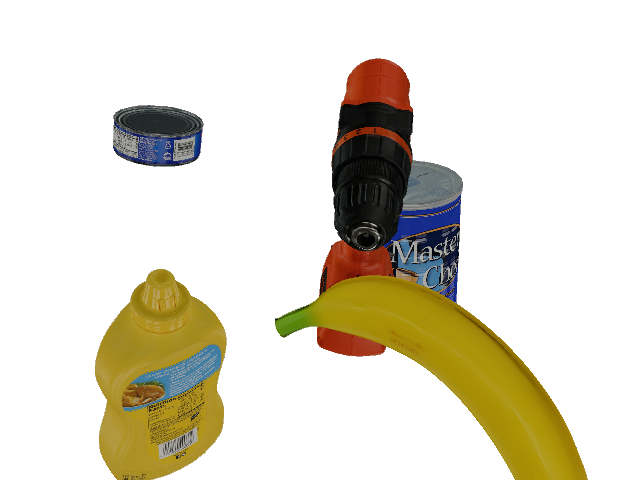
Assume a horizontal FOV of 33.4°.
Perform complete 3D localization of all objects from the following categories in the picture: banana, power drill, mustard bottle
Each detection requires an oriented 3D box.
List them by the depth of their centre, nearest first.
[{"bbox_3d":[0.072,0.076,0.551,0.198,0.070,0.037,37,19,13],"label":"banana"},{"bbox_3d":[0.031,-0.008,0.748,0.057,0.188,0.184,8,41,2],"label":"power drill"},{"bbox_3d":[-0.114,0.093,0.768,0.096,0.192,0.058,-21,51,-26],"label":"mustard bottle"}]

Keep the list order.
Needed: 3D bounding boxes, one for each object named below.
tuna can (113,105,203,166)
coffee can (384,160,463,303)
[{"bbox_3d":[-0.156,-0.101,1.027,0.086,0.034,0.086,6,24,-3],"label":"tuna can"},{"bbox_3d":[0.082,0.007,1.024,0.103,0.140,0.103,-1,27,0],"label":"coffee can"}]
